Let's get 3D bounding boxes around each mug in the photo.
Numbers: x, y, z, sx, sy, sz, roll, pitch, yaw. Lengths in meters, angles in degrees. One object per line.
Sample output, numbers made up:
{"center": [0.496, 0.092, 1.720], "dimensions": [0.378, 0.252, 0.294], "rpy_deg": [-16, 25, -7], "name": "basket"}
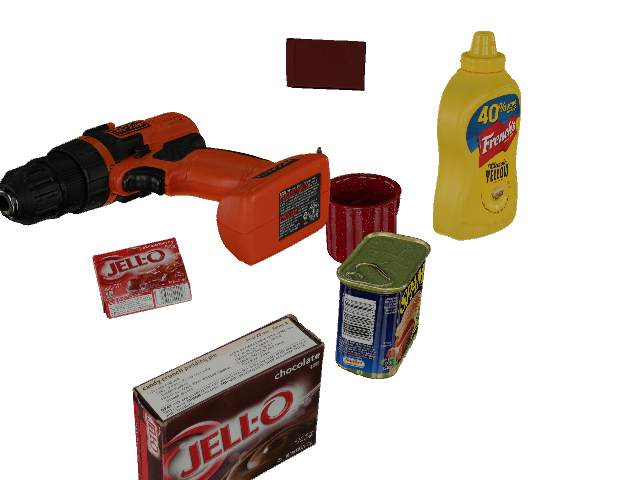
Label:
{"center": [0.054, -0.027, 1.242], "dimensions": [0.093, 0.081, 0.117], "rpy_deg": [18, 34, 33], "name": "mug"}

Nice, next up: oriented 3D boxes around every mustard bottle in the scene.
{"center": [0.151, -0.102, 1.013], "dimensions": [0.096, 0.192, 0.058], "rpy_deg": [-19, 28, -37], "name": "mustard bottle"}

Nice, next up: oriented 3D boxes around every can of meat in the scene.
{"center": [0.049, 0.052, 0.866], "dimensions": [0.057, 0.084, 0.102], "rpy_deg": [12, 26, 17], "name": "can of meat"}

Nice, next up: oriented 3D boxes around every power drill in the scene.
{"center": [-0.102, -0.038, 0.739], "dimensions": [0.188, 0.057, 0.184], "rpy_deg": [17, 30, 31], "name": "power drill"}

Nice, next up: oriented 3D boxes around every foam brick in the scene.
{"center": [0.005, -0.185, 1.119], "dimensions": [0.078, 0.051, 0.053], "rpy_deg": [1, 11, -10], "name": "foam brick"}

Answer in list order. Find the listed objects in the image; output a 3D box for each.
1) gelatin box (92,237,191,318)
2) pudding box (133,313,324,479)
{"center": [-0.183, 0.037, 1.089], "dimensions": [0.089, 0.030, 0.073], "rpy_deg": [-12, 41, -12], "name": "gelatin box"}
{"center": [-0.053, 0.104, 0.626], "dimensions": [0.113, 0.090, 0.039], "rpy_deg": [-26, 49, -31], "name": "pudding box"}
